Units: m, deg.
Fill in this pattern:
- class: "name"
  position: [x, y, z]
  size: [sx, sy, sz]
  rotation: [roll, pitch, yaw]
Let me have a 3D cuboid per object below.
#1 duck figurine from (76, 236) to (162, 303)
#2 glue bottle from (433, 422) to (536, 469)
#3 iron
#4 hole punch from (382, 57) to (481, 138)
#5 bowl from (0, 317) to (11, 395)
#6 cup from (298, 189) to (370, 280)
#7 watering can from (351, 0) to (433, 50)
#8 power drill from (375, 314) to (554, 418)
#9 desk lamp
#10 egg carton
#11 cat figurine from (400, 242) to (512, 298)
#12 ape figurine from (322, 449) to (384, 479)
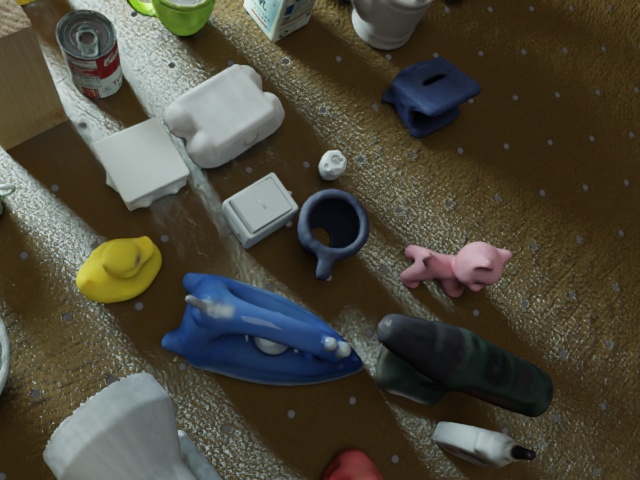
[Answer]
- class: "duck figurine"
  position: [-0.240, 0.029, 0.682]
  size: [0.105, 0.086, 0.077]
  rotation: [-31, 85, -20]
- class: "glue bottle"
  position: [0.205, 0.251, 0.693]
  size: [0.078, 0.173, 0.037]
  rotation: [26, 71, -6]
- class: "iron"
  position: [-0.049, 0.112, 0.681]
  size: [0.258, 0.141, 0.119]
  rotation: [17, 72, -10]
- class: "hole punch"
  position: [0.165, -0.222, 0.852]
  size: [0.109, 0.091, 0.101]
  rotation: [-31, 85, -20]
- class: "bowl"
  position: [-0.415, 0.133, 0.615]
  size: [0.168, 0.074, 0.167]
  rotation: [4, 75, -14]
- class: "cup"
  position: [0.007, 0.003, 0.749]
  size: [0.092, 0.095, 0.118]
  rotation: [15, 72, -10]
- class: "watering can"
  position: [0.114, -0.366, 0.823]
  size: [0.173, 0.193, 0.101]
  rotation: [-37, 87, -20]
- class: "power drill"
  position: [0.144, 0.152, 0.685]
  size: [0.230, 0.208, 0.076]
  rotation: [20, 71, -8]
- class: "desk lamp"
  position: [-0.162, 0.242, 0.578]
  size: [0.118, 0.213, 0.203]
  rotation: [-40, 88, -20]
- class: "egg carton"
  position: [-0.126, -0.166, 0.773]
  size: [0.150, 0.069, 0.107]
  rotation: [-39, 87, -20]
- class: "cat figurine"
  position: [0.188, 0.033, 0.776]
  size: [0.128, 0.117, 0.067]
  rotation: [11, 73, -11]
- class: "ape figurine"
  position: [0.046, 0.291, 0.684]
  size: [0.078, 0.092, 0.076]
  rotation: [18, 72, -9]
